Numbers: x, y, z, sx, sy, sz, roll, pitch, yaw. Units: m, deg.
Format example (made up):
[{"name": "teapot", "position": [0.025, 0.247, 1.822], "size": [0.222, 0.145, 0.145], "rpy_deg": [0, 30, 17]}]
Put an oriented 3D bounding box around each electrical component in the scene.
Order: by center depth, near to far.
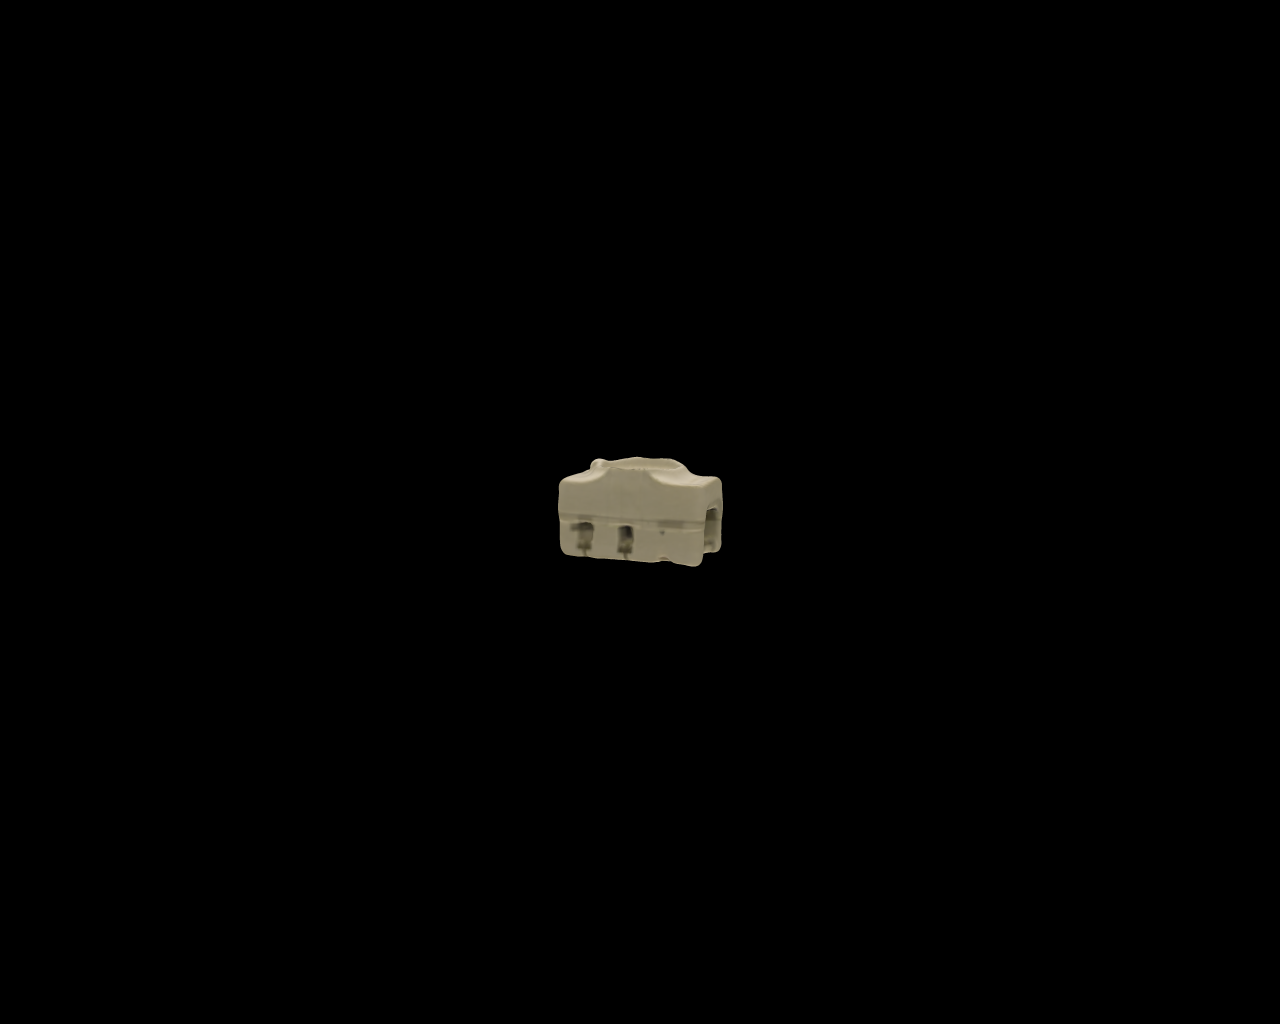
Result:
[{"name": "electrical component", "position": [0.001, -0.003, 0.650], "size": [0.089, 0.055, 0.050], "rpy_deg": [4, 12, 20]}]
